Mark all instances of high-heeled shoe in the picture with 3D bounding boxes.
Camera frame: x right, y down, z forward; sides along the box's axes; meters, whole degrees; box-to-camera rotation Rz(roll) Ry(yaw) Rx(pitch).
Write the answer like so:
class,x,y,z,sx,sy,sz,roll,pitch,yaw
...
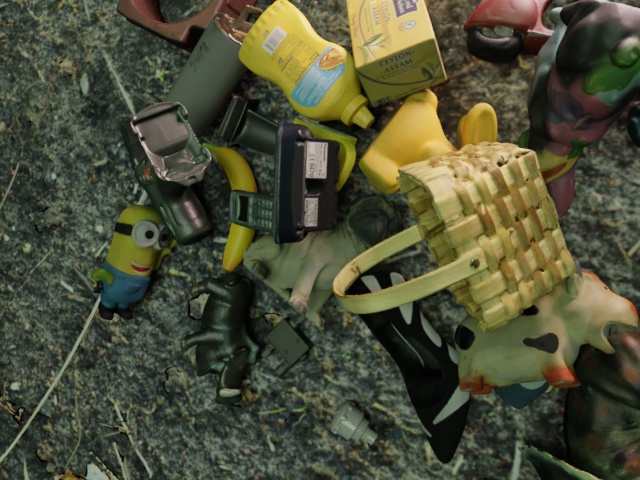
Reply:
class,x,y,z,sx,sy,sz,roll,pitch,yaw
high-heeled shoe,0.102,0.151,0.665,0.086,0.145,0.248,-30,61,56

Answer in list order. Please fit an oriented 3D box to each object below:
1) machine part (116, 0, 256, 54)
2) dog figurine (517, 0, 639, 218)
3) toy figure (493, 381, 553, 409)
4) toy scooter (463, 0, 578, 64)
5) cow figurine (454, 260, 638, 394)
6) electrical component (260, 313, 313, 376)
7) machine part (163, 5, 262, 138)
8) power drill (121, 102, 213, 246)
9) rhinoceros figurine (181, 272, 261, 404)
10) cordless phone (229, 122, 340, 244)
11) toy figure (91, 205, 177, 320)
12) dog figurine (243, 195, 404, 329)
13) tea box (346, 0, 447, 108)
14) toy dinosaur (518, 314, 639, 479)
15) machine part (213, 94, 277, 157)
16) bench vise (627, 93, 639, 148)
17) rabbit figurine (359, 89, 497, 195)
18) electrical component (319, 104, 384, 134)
class,x,y,z,sx,sy,sz,roll,pitch,yaw
machine part,-0.194,-0.393,0.805,0.202,0.087,0.201,29,99,15
dog figurine,0.272,-0.128,0.577,0.109,0.191,0.219,15,110,2
toy figure,0.275,0.135,0.655,0.064,0.058,0.154,33,99,-15
toy scooter,0.275,-0.278,0.651,0.184,0.075,0.135,15,94,15
cow figurine,0.247,0.101,0.602,0.195,0.085,0.127,-17,67,29
electrical component,-0.042,0.148,0.778,0.063,0.021,0.094,46,102,13
machine part,-0.160,-0.231,0.770,0.079,0.079,0.243,52,123,12
power drill,-0.226,-0.111,0.761,0.086,0.207,0.232,-27,85,-28
rhinoceros figurine,-0.138,0.142,0.789,0.112,0.073,0.190,3,88,8
cordless phone,-0.064,-0.075,0.692,0.184,0.089,0.146,12,103,52
toy figure,-0.297,0.032,0.836,0.089,0.082,0.180,29,100,14
dog figurine,0.001,0.000,0.739,0.172,0.121,0.190,36,83,19
tea box,0.091,-0.256,0.674,0.098,0.068,0.170,-18,49,16
toy dinosaur,0.347,0.185,0.604,0.192,0.131,0.404,15,88,18
machine part,-0.090,-0.160,0.791,0.139,0.039,0.084,31,93,18
bench vise,0.433,-0.204,0.574,0.224,0.129,0.240,-16,90,17
rabbit figurine,0.154,-0.100,0.685,0.173,0.122,0.162,41,92,0
electrical component,0.036,-0.181,0.736,0.102,0.078,0.045,25,121,23
